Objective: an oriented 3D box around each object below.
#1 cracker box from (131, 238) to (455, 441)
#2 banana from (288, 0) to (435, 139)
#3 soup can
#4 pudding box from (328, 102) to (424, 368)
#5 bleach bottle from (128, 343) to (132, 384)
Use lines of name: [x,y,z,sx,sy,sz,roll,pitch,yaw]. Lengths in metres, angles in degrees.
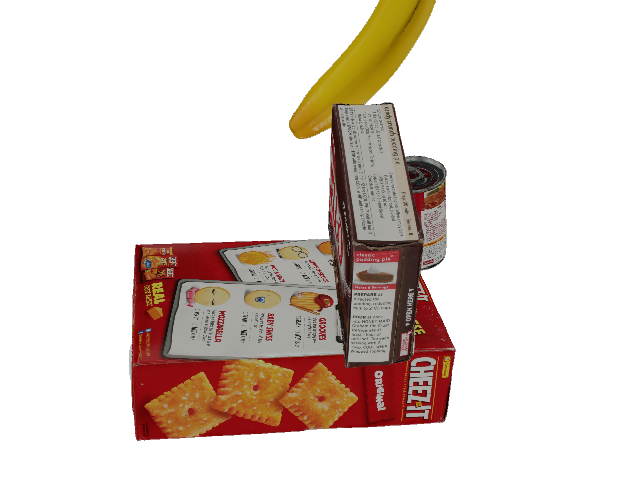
cracker box: [-0.028,0.066,0.774,0.213,0.072,0.164,-1,28,-9]
banana: [0.041,-0.149,0.755,0.070,0.197,0.037,-6,-40,44]
soup can: [0.098,-0.028,1.114,0.068,0.102,0.068,-3,35,2]
pudding box: [0.026,-0.005,0.558,0.039,0.090,0.113,-4,43,-5]
bleach bottle: [-0.077,0.084,1.058,0.103,0.068,0.250,13,24,22]
